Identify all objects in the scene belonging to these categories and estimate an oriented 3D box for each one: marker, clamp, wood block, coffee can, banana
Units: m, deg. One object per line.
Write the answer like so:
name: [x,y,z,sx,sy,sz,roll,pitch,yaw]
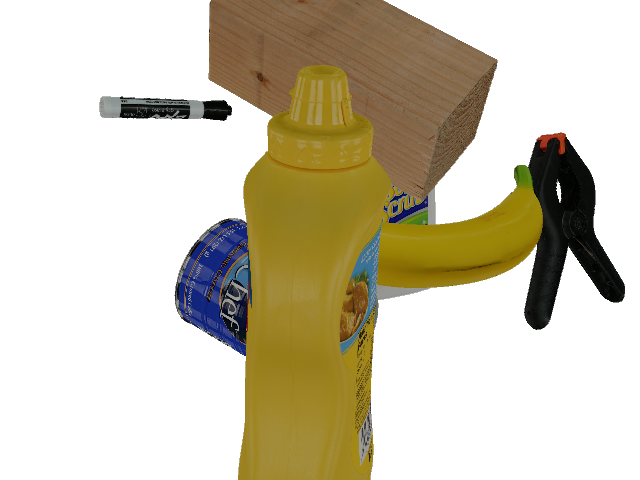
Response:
marker: [-0.138,-0.119,0.964,0.120,0.020,0.020,-2,1,-25]
clamp: [0.211,-0.006,0.948,0.120,0.171,0.039,-25,10,-39]
wood block: [0.021,-0.132,0.835,0.206,0.090,0.091,31,-34,16]
coffee can: [-0.037,0.055,0.898,0.140,0.103,0.102,27,14,29]
banana: [0.068,-0.001,0.639,0.197,0.037,0.070,-11,45,-33]

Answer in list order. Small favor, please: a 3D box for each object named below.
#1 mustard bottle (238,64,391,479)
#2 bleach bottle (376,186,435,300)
mustard bottle: [-0.003,0.023,0.441,0.058,0.192,0.096,8,25,10]
bleach bottle: [0.067,-0.067,1.103,0.102,0.251,0.068,-10,22,-16]
